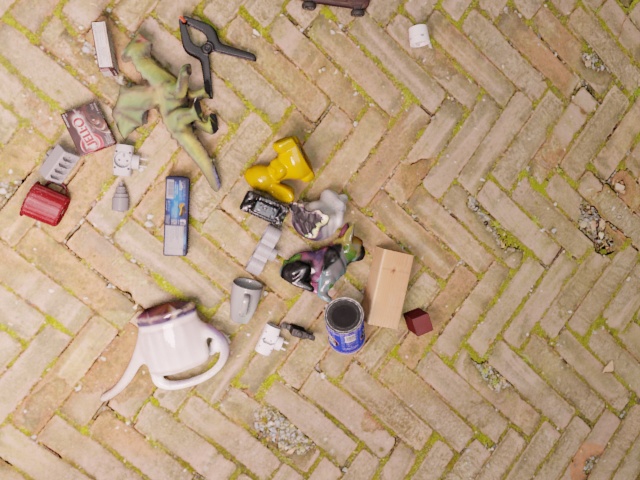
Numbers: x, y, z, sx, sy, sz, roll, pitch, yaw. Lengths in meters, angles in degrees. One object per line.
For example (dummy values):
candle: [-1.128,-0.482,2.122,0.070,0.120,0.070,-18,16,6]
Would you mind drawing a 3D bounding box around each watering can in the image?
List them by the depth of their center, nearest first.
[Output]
watering can: [-0.408,0.279,1.300,0.348,0.104,0.223,-14,95,-2]

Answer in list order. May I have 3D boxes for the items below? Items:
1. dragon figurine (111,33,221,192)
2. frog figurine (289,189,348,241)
dragon figurine: [-0.395,-0.308,1.291,0.242,0.123,0.406,-5,103,8]
frog figurine: [0.004,-0.069,1.372,0.137,0.161,0.121,3,108,30]
